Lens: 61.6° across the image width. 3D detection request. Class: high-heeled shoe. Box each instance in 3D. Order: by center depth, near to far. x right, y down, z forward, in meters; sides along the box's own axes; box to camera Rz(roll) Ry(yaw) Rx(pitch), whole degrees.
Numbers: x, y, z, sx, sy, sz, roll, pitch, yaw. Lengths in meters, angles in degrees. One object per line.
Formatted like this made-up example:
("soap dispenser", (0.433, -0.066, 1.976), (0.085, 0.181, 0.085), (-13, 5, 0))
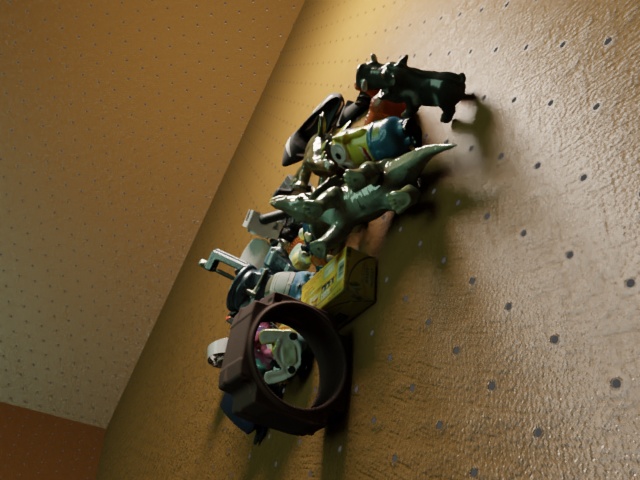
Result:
("high-heeled shoe", (-0.019, -0.305, 1.511), (0.248, 0.086, 0.145), (-53, 8, -2))

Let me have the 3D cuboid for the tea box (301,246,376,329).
("tea box", (0.029, 0.098, 0.984), (0.169, 0.068, 0.098), (-46, 28, 47))

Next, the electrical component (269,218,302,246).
("electrical component", (-0.080, -0.043, 1.439), (0.134, 0.058, 0.115), (-37, 37, 55))

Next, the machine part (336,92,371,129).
("machine part", (0.085, -0.336, 1.377), (0.139, 0.039, 0.084), (-26, 36, 64))

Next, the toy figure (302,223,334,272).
("toy figure", (0.002, 0.024, 1.093), (0.057, 0.064, 0.154), (119, 139, -54))

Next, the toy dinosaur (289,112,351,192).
("toy dinosaur", (0.008, -0.201, 1.301), (0.471, 0.105, 0.198), (-119, 51, -79))

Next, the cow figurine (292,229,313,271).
("cow figurine", (-0.001, -0.002, 1.184), (0.167, 0.068, 0.098), (-66, 26, 2))

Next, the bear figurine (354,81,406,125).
("bear figurine", (0.094, -0.222, 1.095), (0.196, 0.132, 0.120), (-47, 47, 29))

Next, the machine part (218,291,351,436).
("machine part", (-0.050, 0.199, 0.877), (0.087, 0.201, 0.201), (-42, 30, 45))

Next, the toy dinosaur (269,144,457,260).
("toy dinosaur", (0.087, -0.084, 0.953), (0.405, 0.131, 0.192), (-22, 14, 34))

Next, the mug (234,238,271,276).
("mug", (-0.156, 0.051, 1.387), (0.110, 0.080, 0.107), (2, 61, 25))

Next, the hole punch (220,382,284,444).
("hole punch", (-0.145, 0.339, 1.140), (0.142, 0.092, 0.116), (-62, 24, 1))

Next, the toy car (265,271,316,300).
("toy car", (-0.065, 0.115, 1.139), (0.161, 0.103, 0.109), (131, 157, -66))

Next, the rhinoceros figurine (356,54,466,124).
("rhinoceros figurine", (0.153, -0.260, 0.915), (0.073, 0.191, 0.112), (-70, -22, -6))

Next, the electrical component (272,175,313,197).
("electrical component", (-0.084, -0.135, 1.460), (0.074, 0.119, 0.048), (-54, 53, 36))

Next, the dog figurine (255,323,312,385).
("dog figurine", (-0.103, 0.223, 1.133), (0.219, 0.192, 0.108), (-28, -75, -84))

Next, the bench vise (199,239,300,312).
("bench vise", (-0.175, 0.077, 1.268), (0.223, 0.241, 0.129), (-69, -18, 5))

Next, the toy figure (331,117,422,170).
("toy figure", (0.102, -0.179, 0.991), (0.180, 0.082, 0.089), (-12, 16, 37))
